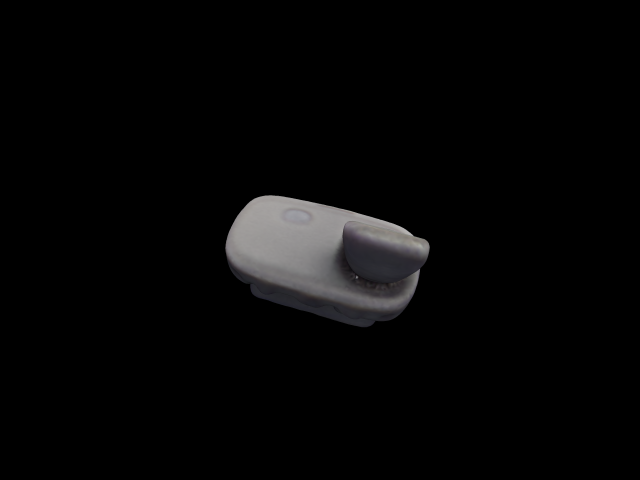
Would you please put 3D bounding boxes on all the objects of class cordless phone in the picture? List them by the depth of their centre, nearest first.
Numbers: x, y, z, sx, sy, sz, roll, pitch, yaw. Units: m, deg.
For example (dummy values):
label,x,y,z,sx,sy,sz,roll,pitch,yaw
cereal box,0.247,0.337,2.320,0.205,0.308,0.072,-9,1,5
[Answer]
label,x,y,z,sx,sy,sz,roll,pitch,yaw
cordless phone,0.004,0.001,0.400,0.147,0.185,0.094,11,79,3
